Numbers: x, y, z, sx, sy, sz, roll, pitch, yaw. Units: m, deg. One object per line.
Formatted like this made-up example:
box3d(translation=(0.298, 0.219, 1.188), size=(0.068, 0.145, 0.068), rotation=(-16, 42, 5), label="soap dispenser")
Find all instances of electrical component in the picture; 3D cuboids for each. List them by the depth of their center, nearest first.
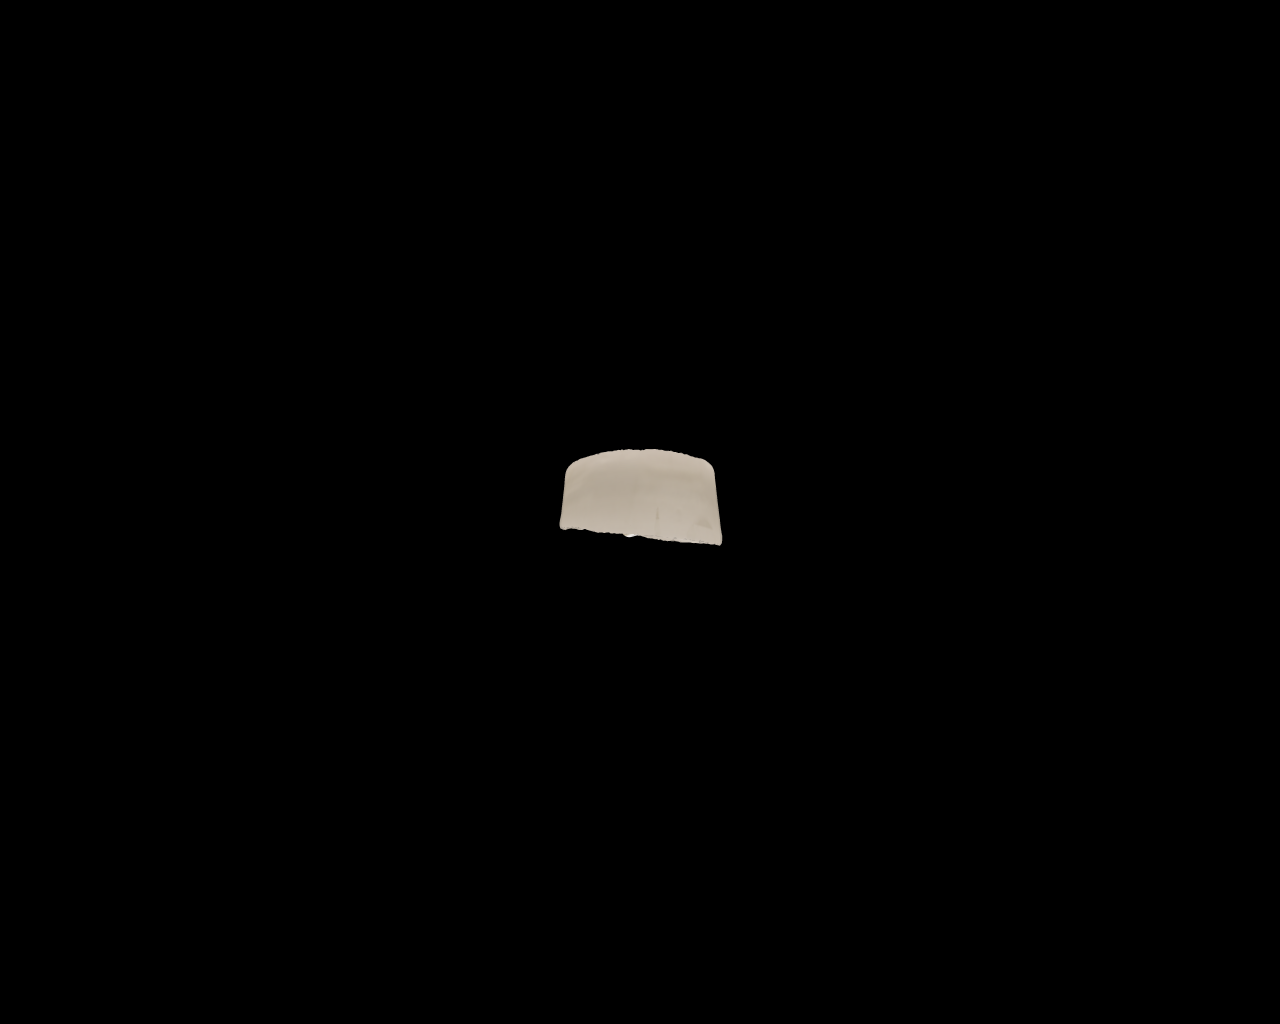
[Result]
box3d(translation=(0.001, -0.003, 0.650), size=(0.099, 0.064, 0.099), rotation=(0, -14, 0), label="electrical component")
